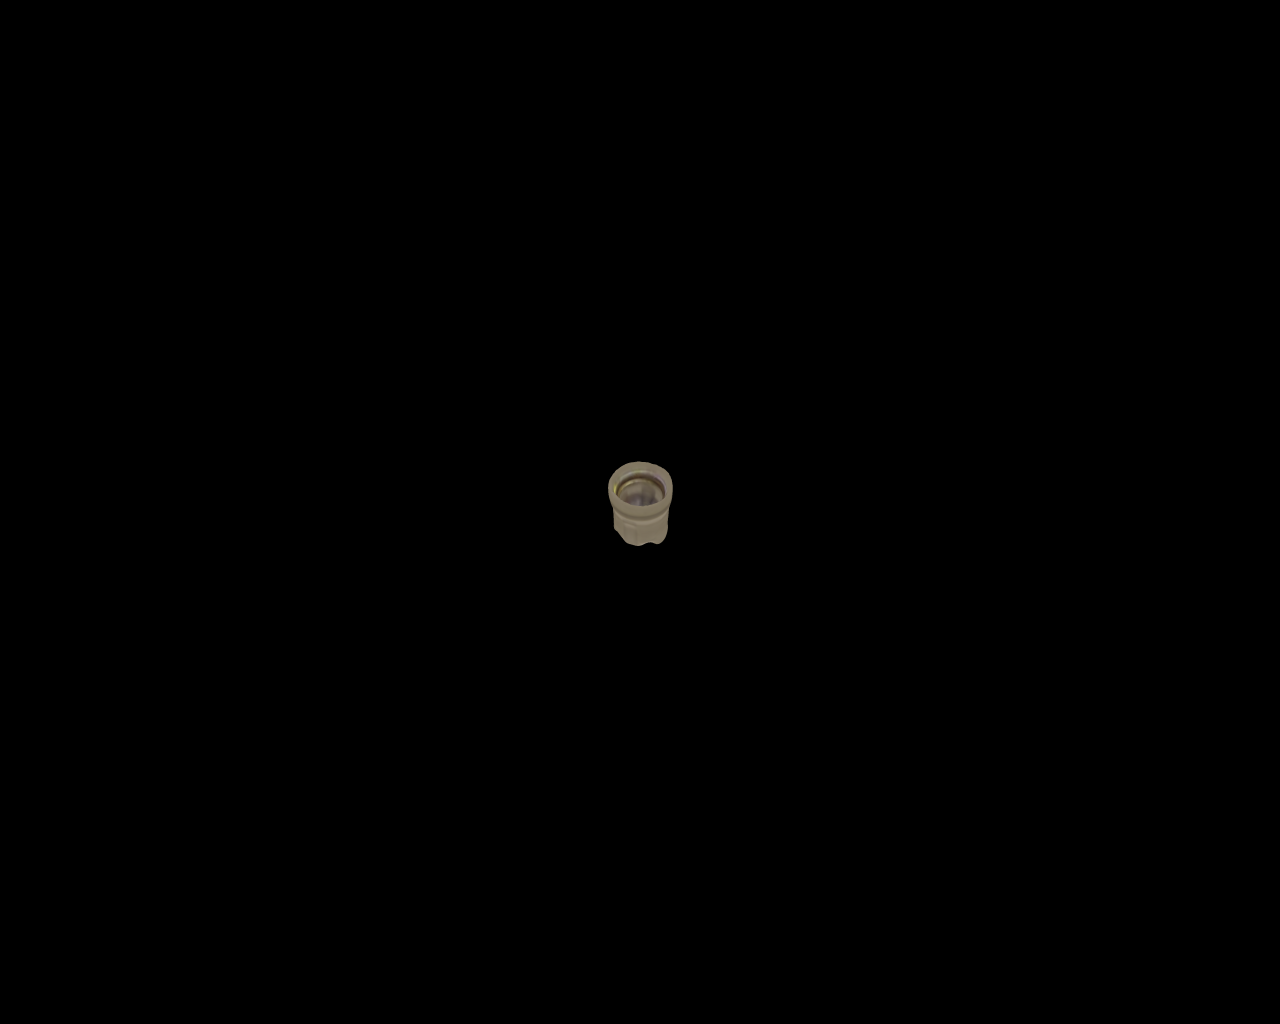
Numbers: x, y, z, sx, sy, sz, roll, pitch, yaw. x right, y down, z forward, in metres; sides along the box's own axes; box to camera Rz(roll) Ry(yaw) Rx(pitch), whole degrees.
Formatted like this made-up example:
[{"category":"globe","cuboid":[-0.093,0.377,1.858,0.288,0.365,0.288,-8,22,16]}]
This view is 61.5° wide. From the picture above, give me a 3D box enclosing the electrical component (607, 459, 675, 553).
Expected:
[{"category":"electrical component","cuboid":[0.001,-0.003,0.650,0.040,0.040,0.046,0,-41,0]}]
